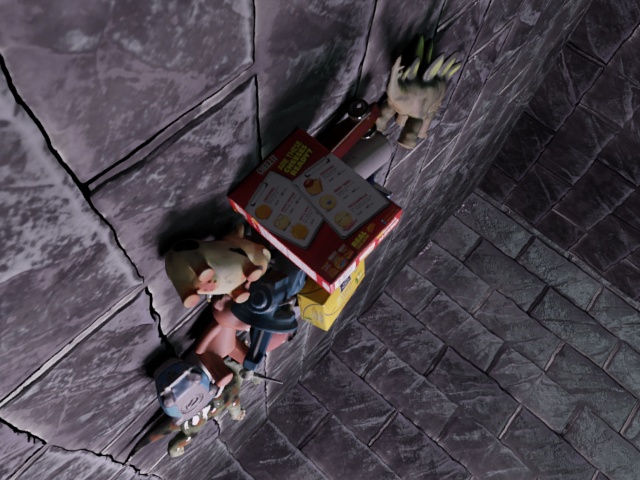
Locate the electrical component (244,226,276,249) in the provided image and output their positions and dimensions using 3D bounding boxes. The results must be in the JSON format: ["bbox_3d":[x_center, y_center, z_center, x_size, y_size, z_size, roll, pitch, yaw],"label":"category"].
[{"bbox_3d":[-0.099,-0.017,0.935,0.021,0.094,0.063,-10,100,-62],"label":"electrical component"}]

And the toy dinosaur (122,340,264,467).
[{"bbox_3d":[-0.286,0.394,1.304,0.405,0.131,0.192,-29,142,-44],"label":"toy dinosaur"}]

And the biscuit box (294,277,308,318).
[{"bbox_3d":[-0.060,0.139,1.308,0.062,0.059,0.202,24,128,-32],"label":"biscuit box"}]

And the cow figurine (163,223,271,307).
[{"bbox_3d":[-0.153,0.033,0.829,0.195,0.127,0.085,0,129,-53],"label":"cow figurine"}]

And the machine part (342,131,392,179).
[{"bbox_3d":[0.065,-0.148,1.068,0.243,0.079,0.079,-40,162,-32],"label":"machine part"}]

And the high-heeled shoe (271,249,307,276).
[{"bbox_3d":[-0.002,-0.004,1.181,0.248,0.086,0.145,-2,124,-50],"label":"high-heeled shoe"}]

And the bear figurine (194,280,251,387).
[{"bbox_3d":[-0.173,0.176,1.072,0.120,0.132,0.195,-32,162,-54],"label":"bear figurine"}]

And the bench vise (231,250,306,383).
[{"bbox_3d":[-0.094,0.135,0.977,0.224,0.129,0.240,-70,178,-80],"label":"bench vise"}]

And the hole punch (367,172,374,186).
[{"bbox_3d":[0.083,-0.105,1.165,0.116,0.092,0.142,-42,144,-36],"label":"hole punch"}]

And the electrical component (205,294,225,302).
[{"bbox_3d":[-0.177,0.067,0.941,0.078,0.045,0.102,-51,170,4],"label":"electrical component"}]

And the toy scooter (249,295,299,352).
[{"bbox_3d":[-0.090,0.157,1.152,0.075,0.135,0.183,-101,-175,-64],"label":"toy scooter"}]

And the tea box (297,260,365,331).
[{"bbox_3d":[0.027,0.092,1.132,0.169,0.068,0.098,-52,152,-31],"label":"tea box"}]

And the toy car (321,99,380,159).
[{"bbox_3d":[0.026,-0.169,0.952,0.202,0.053,0.089,-47,154,1],"label":"toy car"}]

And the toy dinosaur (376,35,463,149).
[{"bbox_3d":[0.183,-0.287,1.042,0.198,0.105,0.471,-66,169,24],"label":"toy dinosaur"}]

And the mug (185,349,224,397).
[{"bbox_3d":[-0.249,0.280,1.151,0.080,0.110,0.107,1,116,-63],"label":"mug"}]

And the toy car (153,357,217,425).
[{"bbox_3d":[-0.280,0.284,1.057,0.109,0.103,0.161,-42,150,-19],"label":"toy car"}]
